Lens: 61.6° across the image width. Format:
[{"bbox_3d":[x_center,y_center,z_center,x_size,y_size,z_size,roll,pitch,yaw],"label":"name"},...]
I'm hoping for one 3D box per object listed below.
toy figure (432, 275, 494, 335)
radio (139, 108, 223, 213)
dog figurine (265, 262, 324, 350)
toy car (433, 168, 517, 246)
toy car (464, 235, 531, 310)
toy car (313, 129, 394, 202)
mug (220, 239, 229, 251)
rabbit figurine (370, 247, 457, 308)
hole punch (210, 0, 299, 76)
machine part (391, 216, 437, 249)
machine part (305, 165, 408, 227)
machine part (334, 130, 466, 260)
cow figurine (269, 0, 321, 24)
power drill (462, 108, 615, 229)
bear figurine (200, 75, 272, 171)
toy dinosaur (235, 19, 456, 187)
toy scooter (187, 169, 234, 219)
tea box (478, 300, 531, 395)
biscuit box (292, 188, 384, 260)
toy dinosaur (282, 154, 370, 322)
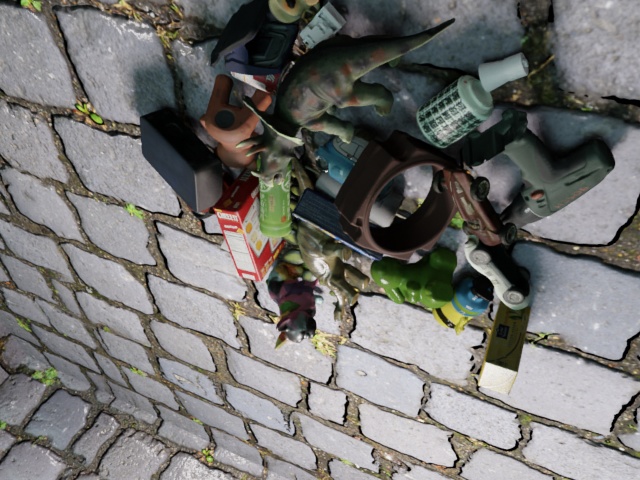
[{"bbox_3d":[0.309,0.131,1.155,0.089,0.082,0.180,45,151,15],"label":"toy figure"},{"bbox_3d":[-0.307,-0.179,1.182,0.230,0.073,0.131,43,144,23],"label":"radio"},{"bbox_3d":[-0.080,0.167,1.335,0.192,0.219,0.108,20,128,14],"label":"dog figurine"},{"bbox_3d":[0.255,-0.050,0.890,0.089,0.053,0.202,24,168,45],"label":"toy car"},{"bbox_3d":[0.347,0.052,1.049,0.201,0.073,0.056,46,138,-16],"label":"toy car"},{"bbox_3d":[0.075,-0.154,1.001,0.162,0.109,0.102,35,128,10],"label":"toy car"},{"bbox_3d":[-0.181,-0.002,1.348,0.107,0.081,0.109,28,138,-12],"label":"mug"},{"bbox_3d":[0.188,0.074,1.149,0.170,0.121,0.159,15,162,-1],"label":"rabbit figurine"},{"bbox_3d":[-0.108,-0.337,0.909,0.116,0.142,0.092,-3,152,43],"label":"hole punch"},{"bbox_3d":[0.181,-0.016,1.120,0.139,0.039,0.084,5,126,32],"label":"machine part"},{"bbox_3d":[0.078,-0.092,1.074,0.243,0.079,0.079,29,141,6],"label":"machine part"},{"bbox_3d":[0.145,-0.073,0.939,0.201,0.087,0.201,18,115,-35],"label":"machine part"},{"bbox_3d":[-0.004,-0.399,0.791,0.195,0.127,0.085,-33,110,34],"label":"cow figurine"},{"bbox_3d":[0.327,-0.105,0.866,0.207,0.086,0.232,33,139,-21],"label":"power drill"},{"bbox_3d":[-0.163,-0.221,1.081,0.120,0.132,0.195,22,172,6],"label":"bear figurine"},{"bbox_3d":[0.007,-0.247,0.864,0.405,0.192,0.131,-40,60,44],"label":"toy dinosaur"},{"bbox_3d":[-0.250,-0.112,1.274,0.184,0.075,0.135,7,135,24],"label":"toy scooter"},{"bbox_3d":[0.387,0.222,1.126,0.068,0.170,0.098,15,137,17],"label":"tea box"},{"bbox_3d":[0.045,-0.030,1.082,0.203,0.063,0.059,29,177,-6],"label":"biscuit box"},{"bbox_3d":[-0.002,-0.004,1.203,0.199,0.105,0.470,11,126,30],"label":"toy dinosaur"}]
